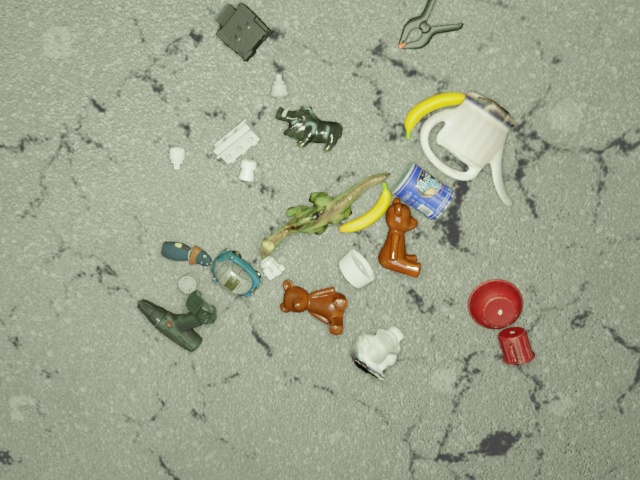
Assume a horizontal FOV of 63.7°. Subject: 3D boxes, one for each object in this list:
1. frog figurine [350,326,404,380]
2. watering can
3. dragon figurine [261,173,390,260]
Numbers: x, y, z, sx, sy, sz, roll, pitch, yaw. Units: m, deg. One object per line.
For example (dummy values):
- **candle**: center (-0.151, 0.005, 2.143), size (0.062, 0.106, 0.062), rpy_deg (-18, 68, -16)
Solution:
- **frog figurine**: center (0.174, 0.325, 1.559), size (0.138, 0.121, 0.162), rpy_deg (33, 70, 5)
- **watering can**: center (0.435, -0.249, 1.381), size (0.346, 0.106, 0.222), rpy_deg (30, 106, -15)
- **dragon figurine**: center (0.004, -0.070, 1.394), size (0.407, 0.245, 0.122), rpy_deg (-32, 96, 14)
